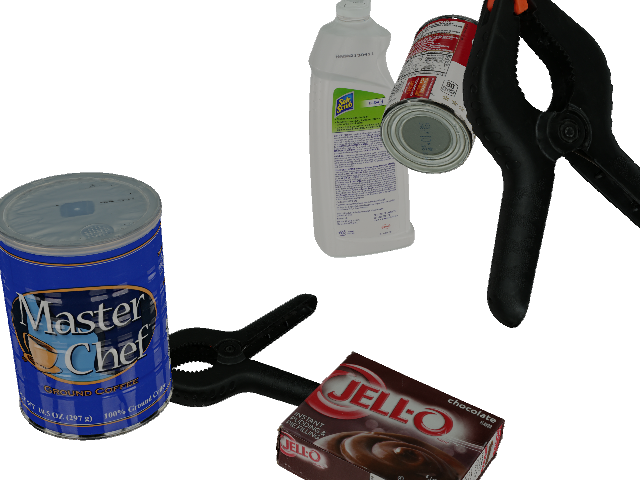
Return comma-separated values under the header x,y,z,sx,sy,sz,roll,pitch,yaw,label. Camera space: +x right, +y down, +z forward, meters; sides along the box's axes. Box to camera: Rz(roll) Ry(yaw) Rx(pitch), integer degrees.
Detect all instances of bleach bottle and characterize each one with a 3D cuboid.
x,y,z,sx,sy,sz,roll,pitch,yaw,label
0.040,-0.109,1.012,0.102,0.251,0.068,-9,30,-15,bleach bottle

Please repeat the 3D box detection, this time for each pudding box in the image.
x,y,z,sx,sy,sz,roll,pitch,yaw,label
0.043,0.123,0.654,0.114,0.039,0.089,24,38,22,pudding box

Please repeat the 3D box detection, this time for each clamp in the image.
x,y,z,sx,sy,sz,roll,pitch,yaw,label
0.111,-0.043,0.537,0.120,0.171,0.039,-28,2,-21,clamp
-0.077,0.119,0.992,0.209,0.036,0.165,-9,36,-17,clamp

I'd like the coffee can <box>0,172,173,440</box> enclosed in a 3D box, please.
x,y,z,sx,sy,sz,roll,pitch,yaw,label
-0.149,0.041,0.683,0.103,0.140,0.103,0,28,0,coffee can

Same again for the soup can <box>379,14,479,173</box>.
x,y,z,sx,sy,sz,roll,pitch,yaw,label
0.087,-0.106,0.770,0.068,0.102,0.068,14,-41,12,soup can
